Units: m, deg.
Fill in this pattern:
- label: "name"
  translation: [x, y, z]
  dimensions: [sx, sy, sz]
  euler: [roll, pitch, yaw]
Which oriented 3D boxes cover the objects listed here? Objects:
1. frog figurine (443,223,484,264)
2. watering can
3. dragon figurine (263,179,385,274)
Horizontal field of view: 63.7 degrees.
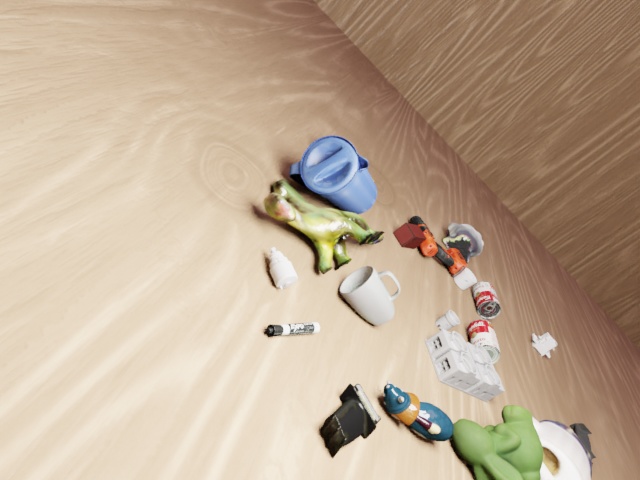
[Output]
- label: "frog figurine"
  translation: [0.502, -0.011, 1.779]
  dimensions: [0.138, 0.120, 0.162]
  euler: [32, 35, 9]
- label: "watering can"
  translation: [0.529, 0.519, 1.091]
  dimensions: [0.224, 0.102, 0.352]
  euler: [4, 49, -57]
- label: "dragon figurine"
  translation: [0.003, -0.056, 1.105]
  dimensions: [0.244, 0.121, 0.412]
  euler: [44, 16, 11]
